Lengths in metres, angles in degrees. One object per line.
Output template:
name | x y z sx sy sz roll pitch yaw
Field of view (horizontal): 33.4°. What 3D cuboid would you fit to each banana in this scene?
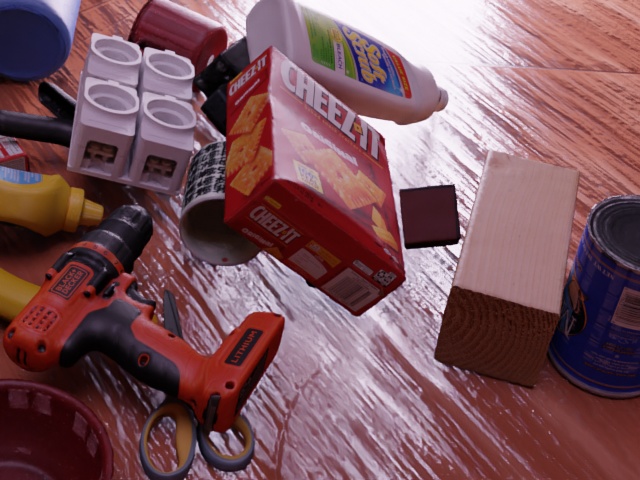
banana | -0.235 0.048 0.897 0.198 0.037 0.069 22 43 17

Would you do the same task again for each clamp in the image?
clamp | -0.240 -0.106 1.062 0.171 0.039 0.120 24 34 13

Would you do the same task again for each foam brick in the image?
foam brick | 0.101 -0.021 0.984 0.051 0.053 0.078 -6 -5 5

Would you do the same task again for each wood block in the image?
wood block | 0.170 0.020 0.952 0.091 0.090 0.206 14 40 8

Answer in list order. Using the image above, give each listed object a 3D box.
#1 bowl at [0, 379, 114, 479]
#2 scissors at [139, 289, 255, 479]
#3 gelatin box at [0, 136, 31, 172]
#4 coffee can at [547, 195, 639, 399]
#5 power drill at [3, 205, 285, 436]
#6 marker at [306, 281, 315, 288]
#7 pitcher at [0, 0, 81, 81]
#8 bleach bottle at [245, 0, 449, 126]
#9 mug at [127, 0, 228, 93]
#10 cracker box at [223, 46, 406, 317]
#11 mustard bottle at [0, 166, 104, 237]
bowl | -0.223 0.173 0.736 0.162 0.055 0.162 4 40 -4
scissors | -0.094 0.115 0.856 0.096 0.016 0.201 8 40 -2
gelatin box | -0.338 -0.080 1.038 0.089 0.030 0.073 -20 46 -29
coffee can | 0.256 0.048 0.892 0.102 0.140 0.103 4 40 -4
power drill | -0.127 0.059 0.845 0.188 0.057 0.184 22 46 10
marker | -0.007 0.001 1.001 0.020 0.020 0.121 2 41 -6
pitcher | -0.340 -0.297 1.212 0.149 0.145 0.243 0 44 -8
bleach bottle | 0.041 -0.181 1.128 0.250 0.068 0.102 9 63 -41
mug | -0.159 -0.210 1.170 0.081 0.093 0.117 25 27 13
cracker box | -0.005 -0.058 0.968 0.164 0.072 0.213 36 30 -29
mustard bottle | -0.290 -0.041 0.956 0.191 0.058 0.096 12 5 -18
